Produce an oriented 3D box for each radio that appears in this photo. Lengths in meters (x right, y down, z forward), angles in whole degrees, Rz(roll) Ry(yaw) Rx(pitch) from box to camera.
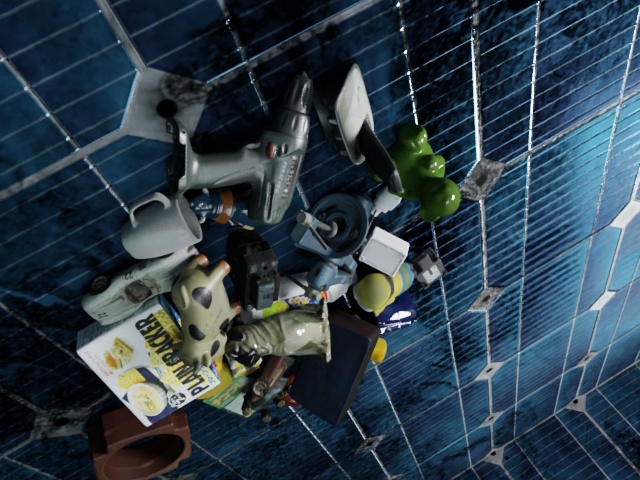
[{"bbox_3d":[0.029,0.271,1.170,0.073,0.131,0.229,-24,137,-66],"label":"radio"}]

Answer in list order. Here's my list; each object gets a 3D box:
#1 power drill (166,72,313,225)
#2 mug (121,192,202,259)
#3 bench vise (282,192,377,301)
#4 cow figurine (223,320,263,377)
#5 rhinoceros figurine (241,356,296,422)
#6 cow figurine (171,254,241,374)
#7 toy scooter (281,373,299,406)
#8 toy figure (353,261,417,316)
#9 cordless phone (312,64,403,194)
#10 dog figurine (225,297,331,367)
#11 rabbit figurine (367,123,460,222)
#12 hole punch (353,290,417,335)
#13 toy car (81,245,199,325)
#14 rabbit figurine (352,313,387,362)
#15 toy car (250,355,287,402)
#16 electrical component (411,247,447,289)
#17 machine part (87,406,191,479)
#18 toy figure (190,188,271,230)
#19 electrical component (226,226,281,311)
[{"bbox_3d":[-0.116,-0.135,0.781,0.207,0.086,0.231,-5,114,-34],"label":"power drill"},{"bbox_3d":[-0.249,-0.020,0.811,0.107,0.081,0.109,-26,146,4],"label":"mug"},{"bbox_3d":[0.006,0.003,0.956,0.223,0.129,0.240,-51,155,8],"label":"bench vise"},{"bbox_3d":[-0.169,0.227,1.111,0.068,0.098,0.167,-28,159,-16],"label":"cow figurine"},{"bbox_3d":[-0.112,0.325,1.219,0.073,0.112,0.190,24,118,-14],"label":"rhinoceros figurine"},{"bbox_3d":[-0.197,0.133,0.893,0.127,0.086,0.194,-45,143,-39],"label":"cow figurine"},{"bbox_3d":[-0.024,0.353,1.308,0.184,0.075,0.135,-6,165,-35],"label":"toy scooter"},{"bbox_3d":[0.142,0.088,1.147,0.180,0.082,0.089,-23,147,-43],"label":"toy figure"},{"bbox_3d":[0.064,-0.159,0.801,0.089,0.184,0.146,-27,140,-2],"label":"cordless phone"},{"bbox_3d":[-0.078,0.177,1.026,0.191,0.121,0.172,-5,170,4],"label":"dog figurine"},{"bbox_3d":[0.184,-0.093,0.956,0.121,0.170,0.159,-37,139,5],"label":"rabbit figurine"},{"bbox_3d":[0.149,0.144,1.217,0.142,0.116,0.092,-7,125,-29],"label":"hole punch"},{"bbox_3d":[-0.291,0.069,0.887,0.202,0.056,0.073,-29,139,-6],"label":"toy car"},{"bbox_3d":[0.062,0.261,1.273,0.162,0.122,0.173,-11,151,-21],"label":"rabbit figurine"},{"bbox_3d":[-0.089,0.246,1.124,0.202,0.053,0.089,-64,-178,-13],"label":"toy car"},{"bbox_3d":[0.240,0.058,1.238,0.075,0.048,0.119,-40,139,6],"label":"electrical component"},{"bbox_3d":[-0.388,0.436,1.164,0.201,0.087,0.200,-14,137,-24],"label":"machine part"},{"bbox_3d":[-0.140,-0.051,0.869,0.154,0.064,0.058,6,162,-32],"label":"toy figure"},{"bbox_3d":[-0.116,0.054,0.930,0.058,0.134,0.114,-14,134,-23],"label":"electrical component"}]
